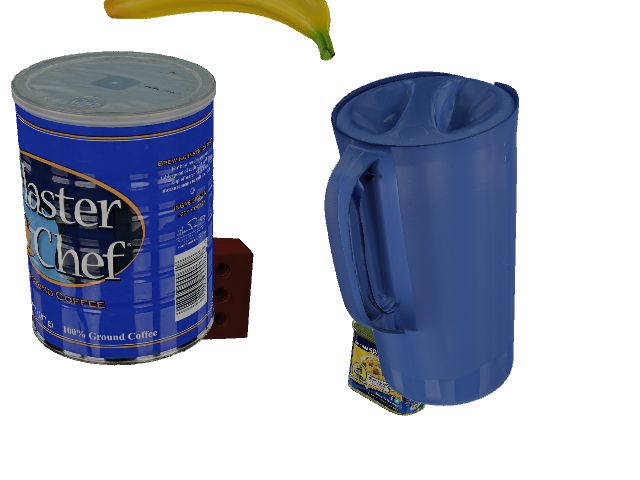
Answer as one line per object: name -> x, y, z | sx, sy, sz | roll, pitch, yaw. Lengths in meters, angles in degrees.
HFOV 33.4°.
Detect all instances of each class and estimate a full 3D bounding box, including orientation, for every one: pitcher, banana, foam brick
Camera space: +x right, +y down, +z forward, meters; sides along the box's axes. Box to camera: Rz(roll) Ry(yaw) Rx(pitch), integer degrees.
pitcher -> 0.081, 0.007, 0.806 | 0.149, 0.243, 0.145 | -9, 29, -1
banana -> -0.073, -0.191, 0.845 | 0.198, 0.069, 0.037 | 12, -40, 16
foam brick -> -0.091, 0.040, 0.924 | 0.053, 0.078, 0.051 | -1, 15, -18

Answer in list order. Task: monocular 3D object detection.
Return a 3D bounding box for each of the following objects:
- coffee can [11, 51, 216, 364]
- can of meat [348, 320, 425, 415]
coffee can -> -0.108, -0.019, 0.573 | 0.103, 0.140, 0.103 | 2, 26, -1
can of meat -> 0.081, 0.143, 1.233 | 0.102, 0.084, 0.057 | 26, 32, 37
